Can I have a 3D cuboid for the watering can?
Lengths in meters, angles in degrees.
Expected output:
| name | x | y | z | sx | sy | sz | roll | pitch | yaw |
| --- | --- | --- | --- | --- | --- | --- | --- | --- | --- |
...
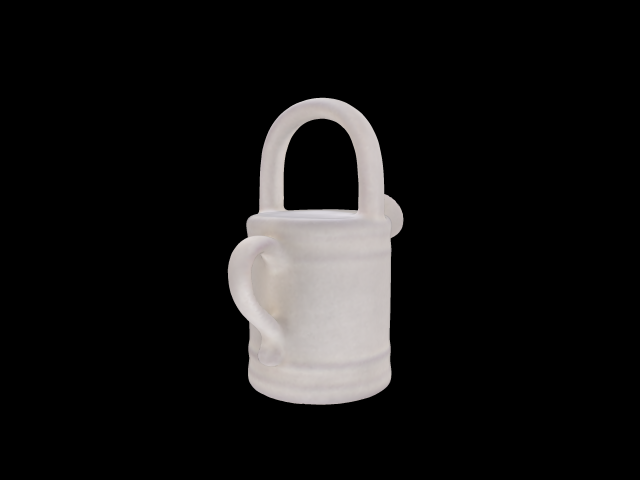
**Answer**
| name | x | y | z | sx | sy | sz | roll | pitch | yaw |
| --- | --- | --- | --- | --- | --- | --- | --- | --- | --- |
| watering can | 0.002 | 0.001 | 0.401 | 0.100 | 0.194 | 0.173 | 1 | 7 | 13 |
